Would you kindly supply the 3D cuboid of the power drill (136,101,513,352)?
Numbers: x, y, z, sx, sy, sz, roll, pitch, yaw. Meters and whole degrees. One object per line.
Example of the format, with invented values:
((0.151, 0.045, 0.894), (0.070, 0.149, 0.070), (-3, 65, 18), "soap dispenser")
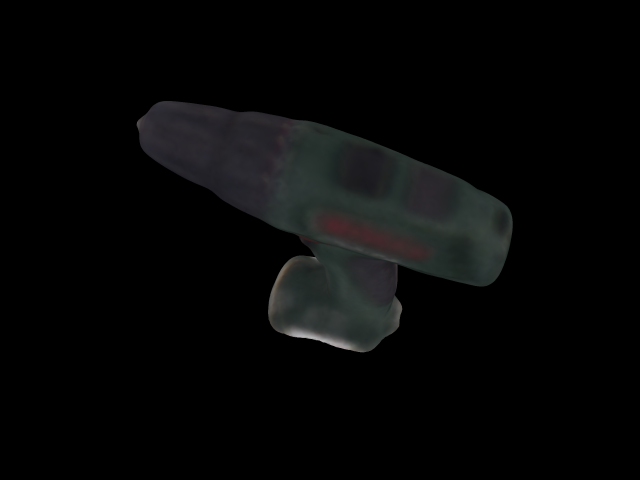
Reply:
((0.004, 0.001, 0.400), (0.229, 0.208, 0.075), (11, 60, 7), "power drill")
